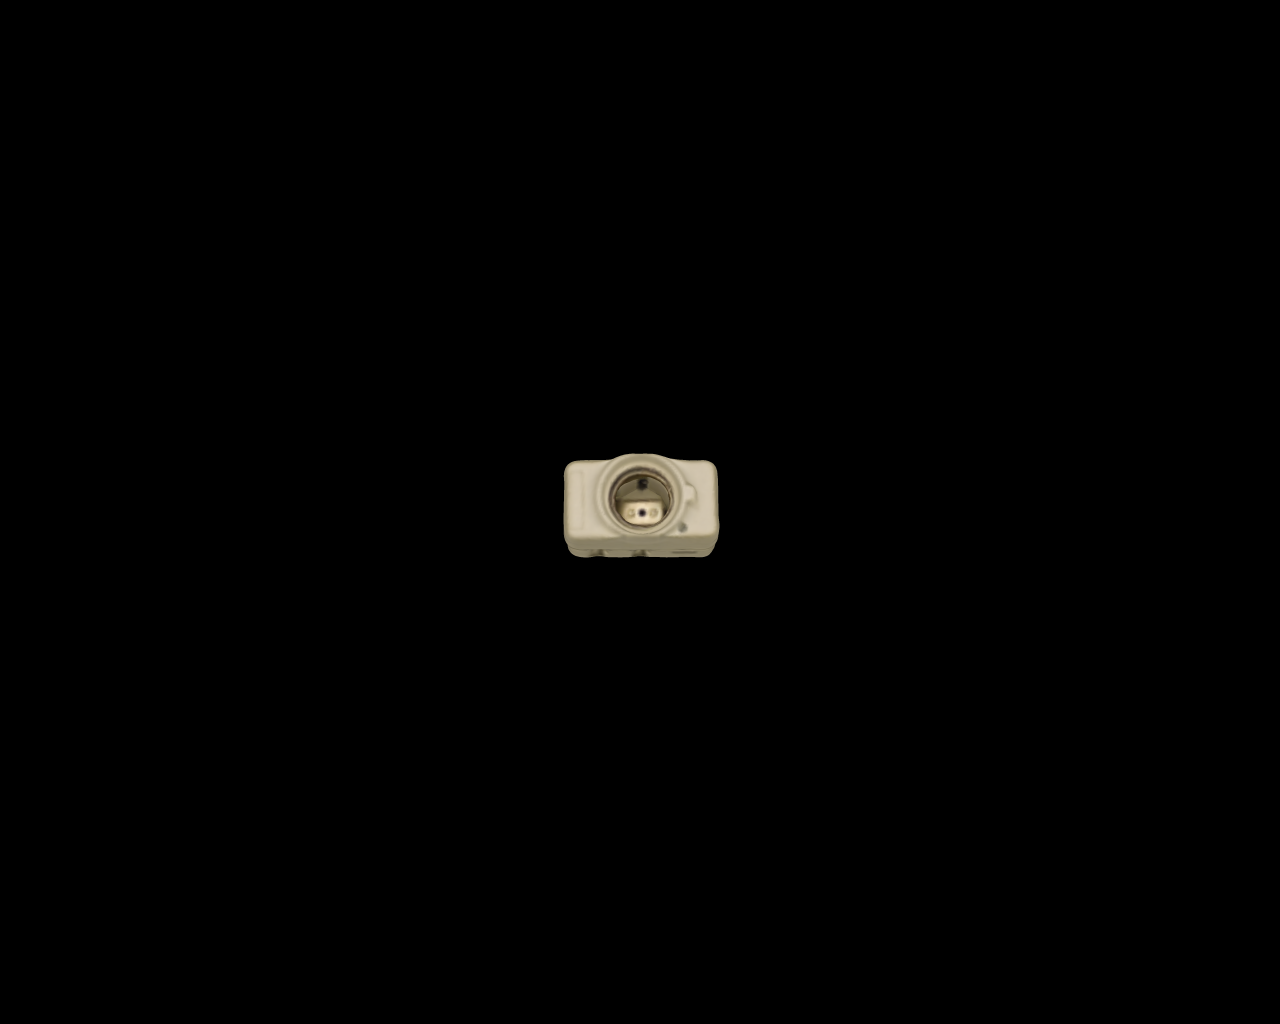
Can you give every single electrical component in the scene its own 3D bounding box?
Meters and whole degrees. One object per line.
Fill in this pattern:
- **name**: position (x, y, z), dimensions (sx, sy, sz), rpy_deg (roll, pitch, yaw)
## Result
- **electrical component**: position (0.001, -0.003, 0.650), dimensions (0.089, 0.050, 0.055), rpy_deg (0, -17, 0)
